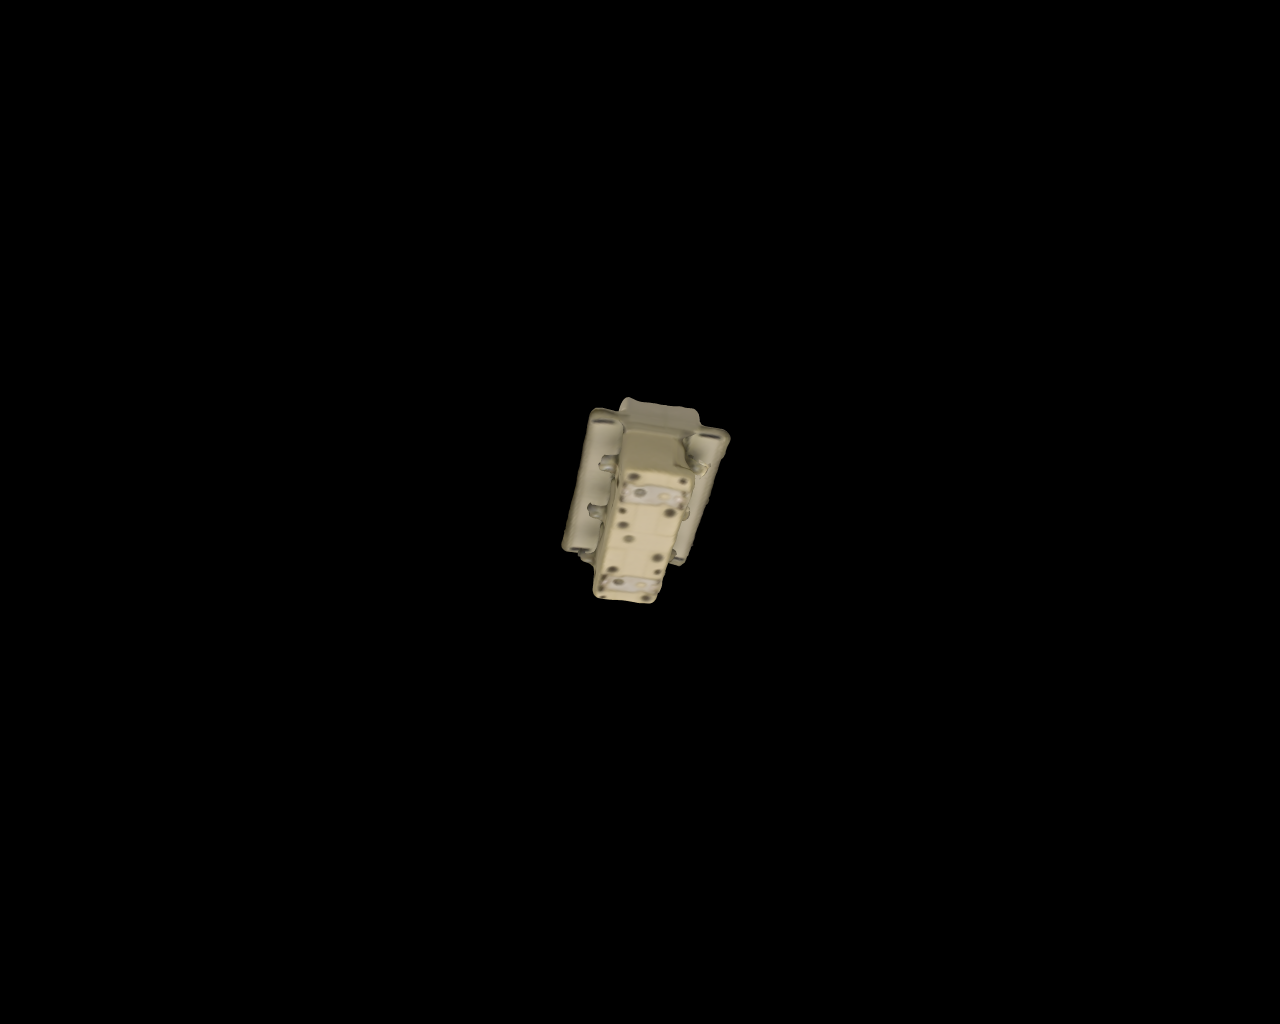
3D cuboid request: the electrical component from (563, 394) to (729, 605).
[{"bbox_3d":[0.001,-0.003,0.650,0.079,0.063,0.121,8,-43,-8],"label":"electrical component"}]
